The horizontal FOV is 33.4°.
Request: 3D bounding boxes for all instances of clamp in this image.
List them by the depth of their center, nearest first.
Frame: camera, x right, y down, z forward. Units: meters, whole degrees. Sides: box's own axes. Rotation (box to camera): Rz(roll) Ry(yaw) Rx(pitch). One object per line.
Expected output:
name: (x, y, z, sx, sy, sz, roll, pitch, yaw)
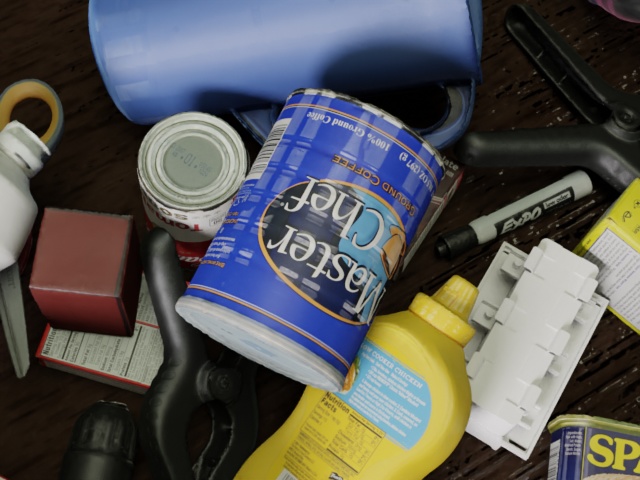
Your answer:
clamp: (-0.059, 0.082, 0.653, 0.120, 0.039, 0.171, 6, 87, -31)
clamp: (0.203, -0.084, 0.748, 0.210, 0.036, 0.164, 19, 53, -3)

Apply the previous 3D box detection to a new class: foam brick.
foam brick: (-0.135, 0.020, 0.631, 0.051, 0.078, 0.053, 6, 67, -2)

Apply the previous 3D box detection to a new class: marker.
marker: (0.132, -0.017, 0.732, 0.121, 0.020, 0.020, -25, 72, -13)

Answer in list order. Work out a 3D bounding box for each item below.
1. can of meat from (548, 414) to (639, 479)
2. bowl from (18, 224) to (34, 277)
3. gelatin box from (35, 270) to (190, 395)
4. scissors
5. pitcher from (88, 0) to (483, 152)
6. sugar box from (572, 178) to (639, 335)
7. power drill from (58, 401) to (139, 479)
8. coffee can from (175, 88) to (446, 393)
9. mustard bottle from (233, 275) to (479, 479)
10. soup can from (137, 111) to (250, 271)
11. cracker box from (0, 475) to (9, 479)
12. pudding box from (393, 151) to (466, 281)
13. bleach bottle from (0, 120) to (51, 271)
can of meat: (0.187, 0.158, 0.647, 0.102, 0.057, 0.084, 11, 70, -1)
bowl: (-0.260, 0.005, 0.669, 0.162, 0.055, 0.162, 3, 66, -7)
gelatin box: (-0.126, 0.055, 0.677, 0.089, 0.030, 0.073, 15, 69, 1)
scissors: (-0.180, -0.022, 0.652, 0.096, 0.016, 0.202, -25, 72, -18)
pitcher: (-0.017, -0.135, 0.688, 0.243, 0.145, 0.149, -9, 44, 12)
sugar box: (0.244, 0.046, 0.676, 0.176, 0.093, 0.048, 39, 70, 10)
power drill: (-0.206, 0.170, 0.609, 0.187, 0.057, 0.184, 9, 65, 0)
coffee can: (-0.004, 0.001, 0.602, 0.103, 0.103, 0.140, 26, 76, 6)
mustard bottle: (0.032, 0.103, 0.620, 0.096, 0.058, 0.191, 33, 88, 36)
soup can: (-0.079, -0.029, 0.675, 0.068, 0.102, 0.068, 2, 68, -5)
cracker box: (-0.178, 0.203, 0.527, 0.214, 0.072, 0.164, 25, 66, 8)
pudding box: (0.027, -0.038, 0.721, 0.113, 0.039, 0.090, 32, 69, 9)
bleach bottle: (-0.251, 0.026, 0.582, 0.102, 0.068, 0.250, 45, 75, -14)
